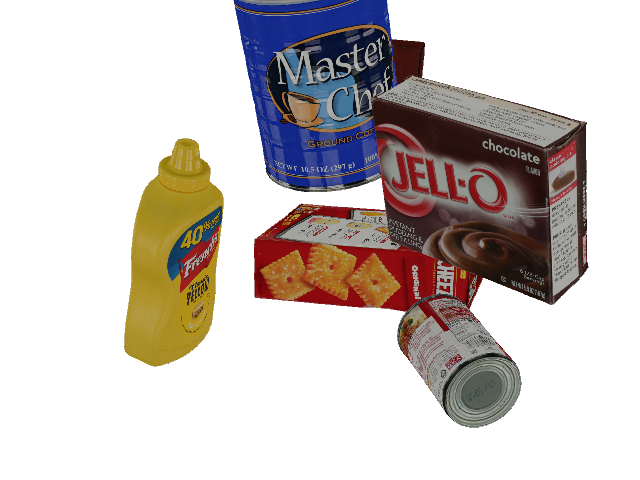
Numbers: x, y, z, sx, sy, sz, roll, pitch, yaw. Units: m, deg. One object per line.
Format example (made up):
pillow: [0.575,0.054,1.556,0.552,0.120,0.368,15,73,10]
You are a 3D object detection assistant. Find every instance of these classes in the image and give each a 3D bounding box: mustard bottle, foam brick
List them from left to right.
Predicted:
mustard bottle: [-0.118,0.004,0.879,0.058,0.192,0.096,23,34,21]
foam brick: [0.051,-0.151,0.943,0.078,0.051,0.053,7,18,7]

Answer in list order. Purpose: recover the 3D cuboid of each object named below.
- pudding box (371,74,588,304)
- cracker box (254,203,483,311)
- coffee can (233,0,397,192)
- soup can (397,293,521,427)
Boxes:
pudding box: [0.081,-0.029,0.548,0.114,0.090,0.039,21,45,39]
cracker box: [0.057,0.018,1.097,0.214,0.072,0.164,5,15,15]
coffee can: [0.001,-0.119,0.731,0.103,0.140,0.103,-8,30,4]
soup can: [0.112,0.096,0.868,0.068,0.068,0.102,0,25,-18]
